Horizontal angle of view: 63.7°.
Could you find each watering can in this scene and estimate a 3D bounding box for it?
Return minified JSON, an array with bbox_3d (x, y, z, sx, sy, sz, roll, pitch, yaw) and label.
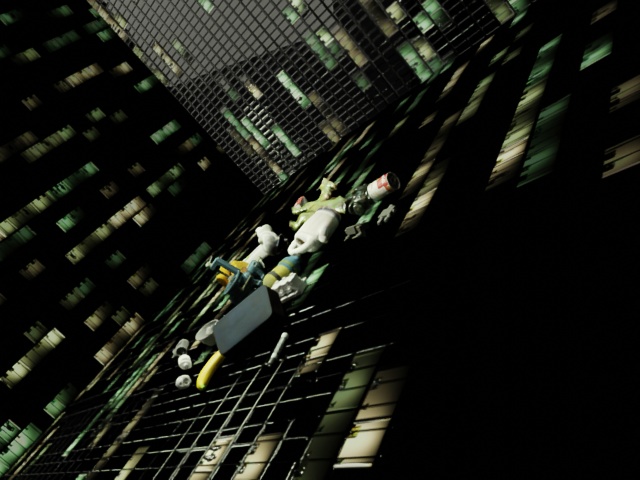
[{"bbox_3d":[-0.001,-0.031,1.891,0.103,0.228,0.345,47,154,-13],"label":"watering can"}]

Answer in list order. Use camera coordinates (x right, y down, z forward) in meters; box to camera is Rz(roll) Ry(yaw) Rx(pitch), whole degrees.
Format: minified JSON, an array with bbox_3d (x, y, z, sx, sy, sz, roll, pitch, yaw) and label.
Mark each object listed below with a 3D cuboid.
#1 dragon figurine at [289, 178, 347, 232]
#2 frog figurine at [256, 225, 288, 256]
[{"bbox_3d":[0.006,-0.107,2.124,0.240,0.421,0.120,-27,128,23],"label":"dragon figurine"},{"bbox_3d":[-0.237,-0.002,2.327,0.160,0.137,0.122,22,95,24],"label":"frog figurine"}]
